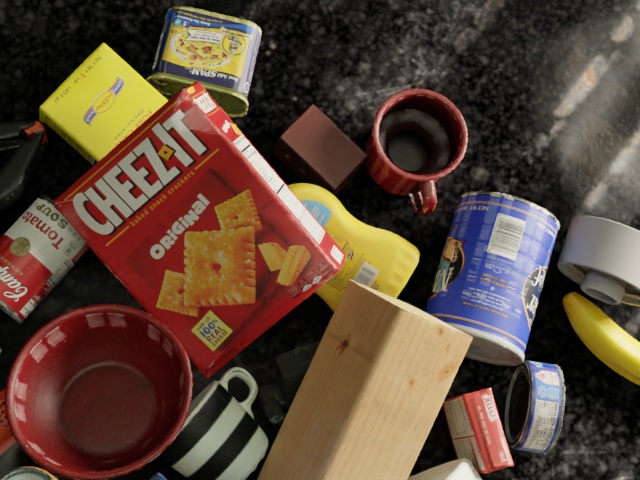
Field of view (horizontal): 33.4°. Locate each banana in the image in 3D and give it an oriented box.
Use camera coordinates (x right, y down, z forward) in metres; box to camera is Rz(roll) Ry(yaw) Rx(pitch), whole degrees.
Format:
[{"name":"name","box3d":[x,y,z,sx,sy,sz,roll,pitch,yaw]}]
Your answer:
[{"name":"banana","box3d":[0.327,0.115,1.064,0.197,0.037,0.069,21,59,-4]}]

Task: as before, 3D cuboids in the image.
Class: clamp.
[{"name":"clamp","box3d":[-0.343,-0.040,1.000,0.209,0.036,0.164,-29,73,-17]}]

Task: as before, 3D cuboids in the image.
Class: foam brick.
[{"name":"foam brick","box3d":[0.000,-0.085,1.054,0.078,0.053,0.051,43,75,4]}]

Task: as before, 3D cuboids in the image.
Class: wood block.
[{"name":"wood block","box3d":[0.036,0.153,0.943,0.090,0.091,0.206,23,92,-33]}]

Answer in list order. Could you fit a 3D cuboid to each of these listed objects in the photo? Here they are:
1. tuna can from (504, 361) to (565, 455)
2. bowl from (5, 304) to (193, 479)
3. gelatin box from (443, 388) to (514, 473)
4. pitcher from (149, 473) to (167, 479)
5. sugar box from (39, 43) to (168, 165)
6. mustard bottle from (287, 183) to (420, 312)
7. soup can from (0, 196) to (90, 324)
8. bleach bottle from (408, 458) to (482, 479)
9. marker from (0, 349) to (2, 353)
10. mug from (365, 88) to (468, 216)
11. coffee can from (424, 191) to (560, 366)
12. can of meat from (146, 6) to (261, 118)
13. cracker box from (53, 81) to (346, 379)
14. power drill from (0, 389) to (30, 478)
[{"name":"tuna can","box3d":[0.202,0.158,1.009,0.033,0.086,0.086,10,76,-4]},{"name":"bowl","box3d":[-0.191,0.140,0.940,0.162,0.055,0.162,1,61,-2]},{"name":"gelatin box","box3d":[0.146,0.179,0.994,0.030,0.089,0.073,-13,79,-11]},{"name":"pitcher","box3d":[-0.076,0.267,0.863,0.145,0.243,0.149,3,76,-7]},{"name":"sugar box","box3d":[-0.173,-0.094,1.025,0.176,0.048,0.093,41,75,-4]},{"name":"mustard bottle","box3d":[-0.007,0.001,1.025,0.191,0.058,0.096,32,105,1]},{"name":"soup can","box3d":[-0.268,0.018,0.987,0.068,0.068,0.102,39,74,2]},{"name":"bleach bottle","box3d":[0.157,0.326,0.968,0.067,0.103,0.251,-31,89,-50]},{"name":"marker","box3d":[-0.341,0.064,0.990,0.020,0.020,0.121,-41,85,-14]},{"name":"mug","box3d":[0.093,-0.080,1.051,0.093,0.081,0.117,-12,79,-11]},{"name":"coffee can","box3d":[0.162,0.038,1.022,0.103,0.103,0.140,19,75,-3]},{"name":"can of meat","box3d":[-0.113,-0.178,1.059,0.102,0.057,0.084,13,74,-5]},{"name":"cracker box","box3d":[-0.107,-0.008,0.964,0.164,0.072,0.213,-39,97,12]},{"name":"power drill","box3d":[-0.286,0.249,0.935,0.184,0.057,0.187,-39,85,-14]}]
